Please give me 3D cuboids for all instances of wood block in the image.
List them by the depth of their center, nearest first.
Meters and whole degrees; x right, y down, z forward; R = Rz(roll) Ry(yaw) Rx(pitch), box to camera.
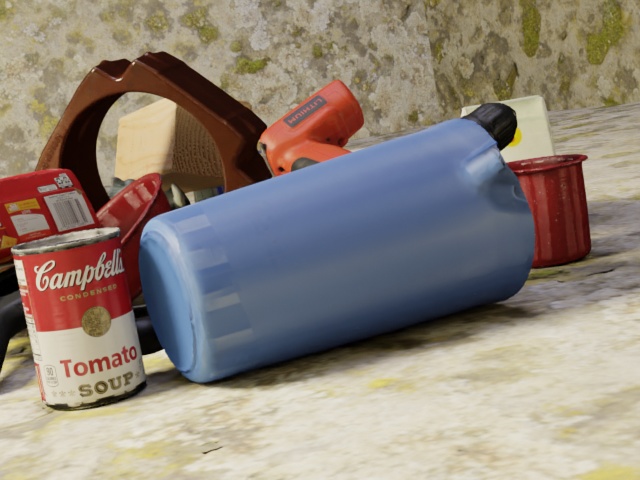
[{"bbox_3d":[-0.163,-0.108,1.240,0.090,0.090,0.206,5,-4,-27],"label":"wood block"}]

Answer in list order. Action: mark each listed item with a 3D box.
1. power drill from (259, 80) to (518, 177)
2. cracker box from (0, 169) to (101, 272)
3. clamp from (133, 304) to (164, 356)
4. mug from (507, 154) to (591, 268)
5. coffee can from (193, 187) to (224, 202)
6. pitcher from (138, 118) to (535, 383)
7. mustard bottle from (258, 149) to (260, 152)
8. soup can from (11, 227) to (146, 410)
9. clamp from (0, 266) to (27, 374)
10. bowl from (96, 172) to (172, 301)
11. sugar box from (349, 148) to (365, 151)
[{"bbox_3d":[0.049,-0.076,0.898,0.184,0.057,0.188,-37,37,-15],"label":"power drill"},{"bbox_3d":[-0.329,0.019,0.961,0.214,0.072,0.163,-31,-6,34],"label":"cracker box"},{"bbox_3d":[-0.101,0.056,0.798,0.120,0.039,0.171,5,9,44],"label":"clamp"},{"bbox_3d":[0.170,-0.023,0.892,0.117,0.081,0.093,-4,10,35],"label":"mug"},{"bbox_3d":[-0.078,-0.055,1.347,0.140,0.103,0.103,-12,8,-20],"label":"coffee can"},{"bbox_3d":[0.007,0.014,0.714,0.242,0.149,0.145,-16,25,-24],"label":"pitcher"},{"bbox_3d":[-0.057,-0.061,1.232,0.096,0.058,0.192,-11,36,-14],"label":"mustard bottle"},{"bbox_3d":[-0.151,0.048,0.673,0.068,0.102,0.068,-9,7,1],"label":"soup can"},{"bbox_3d":[-0.255,0.064,0.825,0.165,0.036,0.209,-1,24,33],"label":"clamp"},{"bbox_3d":[-0.183,0.015,0.971,0.162,0.055,0.162,-38,22,18],"label":"bowl"},{"bbox_3d":[0.076,-0.057,1.213,0.093,0.048,0.176,-10,24,-9],"label":"sugar box"}]
